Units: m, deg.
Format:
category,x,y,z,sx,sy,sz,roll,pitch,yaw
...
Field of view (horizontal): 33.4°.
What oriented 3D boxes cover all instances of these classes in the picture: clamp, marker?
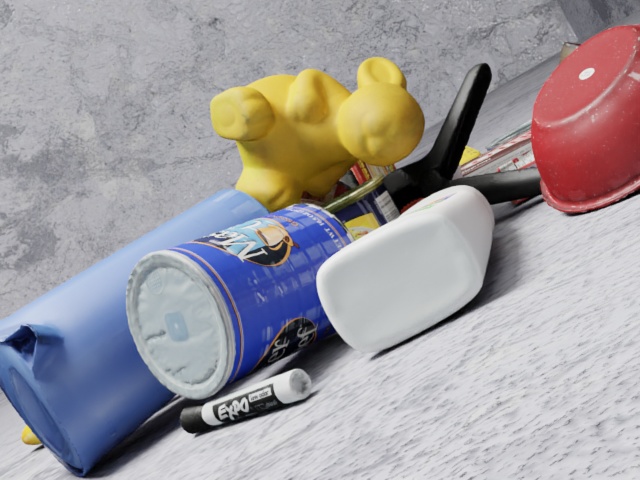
category,x,y,z,sx,sy,sz,roll,pitch,yaw
clamp,0.104,-0.054,0.933,0.210,0.036,0.164,-35,47,17
marker,-0.052,0.106,0.687,0.121,0.020,0.020,-25,6,43

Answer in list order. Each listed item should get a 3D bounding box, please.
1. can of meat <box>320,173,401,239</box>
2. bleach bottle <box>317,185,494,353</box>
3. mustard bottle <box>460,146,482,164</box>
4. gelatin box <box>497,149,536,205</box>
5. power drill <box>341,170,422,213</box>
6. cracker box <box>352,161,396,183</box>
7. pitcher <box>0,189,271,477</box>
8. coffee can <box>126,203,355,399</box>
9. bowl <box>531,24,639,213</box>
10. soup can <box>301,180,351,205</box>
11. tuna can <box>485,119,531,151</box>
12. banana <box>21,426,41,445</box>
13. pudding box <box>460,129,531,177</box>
category,x,y,z,sx,sy,sz,roll,pitch,yaw
can of meat,0.027,0.005,0.888,0.102,0.084,0.057,-27,5,25
bleach bottle,0.073,0.006,0.760,0.103,0.068,0.250,-28,2,14
mustard bottle,0.087,-0.038,1.145,0.191,0.058,0.096,-32,17,-28
gelatin box,0.202,-0.067,0.945,0.089,0.030,0.073,-28,6,11
power drill,-0.007,-0.024,1.081,0.184,0.057,0.188,-36,43,-8
cracker box,0.037,-0.083,1.294,0.072,0.164,0.213,-26,6,16
pitcher,-0.136,0.069,0.853,0.242,0.145,0.149,-36,15,-27
coffee can,-0.050,0.040,0.751,0.140,0.103,0.103,-21,-3,-44
bowl,0.202,-0.098,0.749,0.162,0.055,0.162,-42,21,20
soup can,-0.006,0.001,0.970,0.069,0.068,0.102,-23,44,56
tuna can,0.233,-0.112,1.215,0.086,0.034,0.086,-29,5,2
banana,-0.217,0.157,1.065,0.198,0.037,0.069,-28,-14,-1
pudding box,0.186,-0.075,1.071,0.113,0.039,0.090,-29,5,-2
